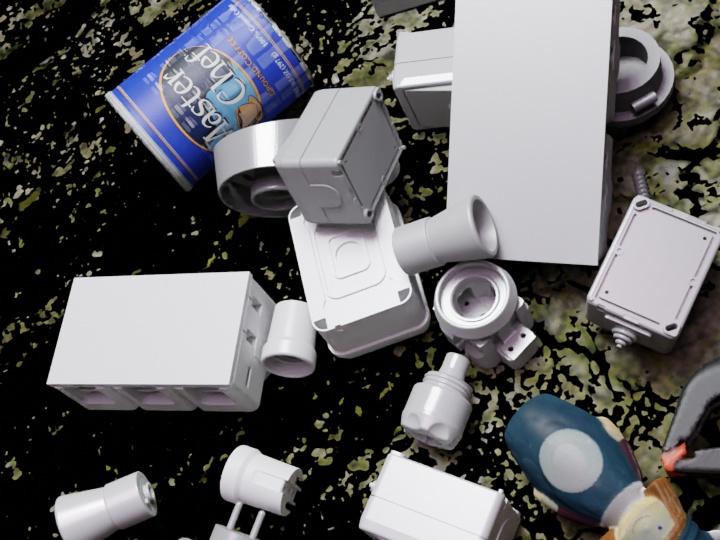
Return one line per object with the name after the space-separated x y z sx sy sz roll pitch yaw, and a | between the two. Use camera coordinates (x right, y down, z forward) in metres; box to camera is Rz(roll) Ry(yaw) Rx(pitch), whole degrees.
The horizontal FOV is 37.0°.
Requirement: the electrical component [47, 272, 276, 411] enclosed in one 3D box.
-0.146 0.056 0.812 0.150 0.061 0.089 -2 63 19 | electrical component

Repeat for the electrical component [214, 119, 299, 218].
-0.064 -0.082 0.837 0.099 0.099 0.064 -9 67 16 | electrical component

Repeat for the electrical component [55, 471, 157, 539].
-0.181 0.172 0.776 0.065 0.044 0.044 -23 58 2 | electrical component

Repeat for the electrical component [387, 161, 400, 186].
0.009 -0.090 0.841 0.040 0.046 0.040 -9 61 16 | electrical component

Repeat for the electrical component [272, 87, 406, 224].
-0.014 -0.086 0.771 0.061 0.061 0.096 2 49 30 | electrical component

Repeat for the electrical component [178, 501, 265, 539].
-0.088 0.196 0.723 0.077 0.044 0.079 15 77 27 | electrical component

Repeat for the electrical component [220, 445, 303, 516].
-0.068 0.148 0.749 0.046 0.040 0.040 15 69 20 | electrical component

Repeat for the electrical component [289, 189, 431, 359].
0.000 0.000 0.790 0.078 0.057 0.113 -20 58 9 | electrical component

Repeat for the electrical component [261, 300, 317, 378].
-0.050 0.051 0.793 0.040 0.040 0.046 -4 57 18 | electrical component

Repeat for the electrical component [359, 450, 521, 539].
0.044 0.161 0.686 0.096 0.061 0.061 16 70 27 | electrical component

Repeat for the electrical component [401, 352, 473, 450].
0.056 0.087 0.732 0.043 0.043 0.062 14 68 26 | electrical component

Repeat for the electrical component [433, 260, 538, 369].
0.084 0.028 0.744 0.058 0.057 0.078 -46 58 -7 | electrical component

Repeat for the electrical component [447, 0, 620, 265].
0.122 -0.101 0.752 0.105 0.060 0.186 4 96 20 | electrical component

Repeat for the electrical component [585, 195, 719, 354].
0.190 0.011 0.711 0.062 0.061 0.096 25 79 16 | electrical component

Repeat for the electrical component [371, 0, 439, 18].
0.042 -0.264 0.904 0.083 0.075 0.047 -14 60 13 | electrical component

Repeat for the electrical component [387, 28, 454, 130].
0.067 -0.147 0.841 0.096 0.061 0.061 -3 63 19 | electrical component

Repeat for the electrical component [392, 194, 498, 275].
0.055 -0.021 0.728 0.065 0.044 0.044 -18 58 26 | electrical component
